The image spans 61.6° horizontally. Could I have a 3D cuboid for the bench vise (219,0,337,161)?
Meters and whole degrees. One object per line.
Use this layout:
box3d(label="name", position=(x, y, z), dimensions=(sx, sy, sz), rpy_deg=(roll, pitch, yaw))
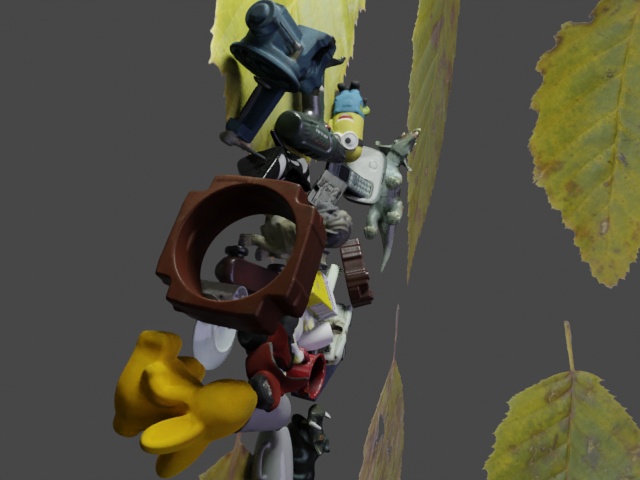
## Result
box3d(label="bench vise", position=(-0.077, -0.246, 0.849), dimensions=(0.240, 0.129, 0.223), rpy_deg=(-60, 165, -3))

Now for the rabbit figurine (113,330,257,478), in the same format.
box3d(label="rabbit figurine", position=(-0.169, 0.203, 0.675), dimensions=(0.162, 0.173, 0.121), rpy_deg=(-64, 155, -47))

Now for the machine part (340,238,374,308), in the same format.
box3d(label="machine part", position=(0.089, 0.080, 1.323), dimensions=(0.179, 0.056, 0.179), rpy_deg=(-14, 92, -87))

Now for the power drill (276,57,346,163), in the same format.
box3d(label="power drill", position=(-0.002, -0.262, 1.061), dimensions=(0.232, 0.086, 0.207), rpy_deg=(-5, 107, -60))

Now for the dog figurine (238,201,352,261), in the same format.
box3d(label="dog figurine", position=(-0.022, -0.011, 0.941), dimensions=(0.172, 0.191, 0.121), rpy_deg=(3, 94, -69))

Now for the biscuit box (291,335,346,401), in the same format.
box3d(label="biscuit box", position=(-0.001, 0.286, 1.248), dimensions=(0.203, 0.059, 0.062), rpy_deg=(-43, 137, -58))

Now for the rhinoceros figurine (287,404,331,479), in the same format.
box3d(label="rhinoceros figurine", position=(-0.035, 0.441, 1.148), dimensions=(0.073, 0.112, 0.190), rpy_deg=(-10, 114, -64))

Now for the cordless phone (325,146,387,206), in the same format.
box3d(label="cordless phone", position=(0.077, -0.175, 1.296), dimensions=(0.184, 0.089, 0.146), rpy_deg=(30, 68, -46))

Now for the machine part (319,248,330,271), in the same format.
box3d(label="machine part", position=(-0.002, -0.003, 1.153), dimensions=(0.084, 0.039, 0.138), rpy_deg=(5, 79, -74))

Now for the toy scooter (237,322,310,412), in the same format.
box3d(label="toy scooter", position=(-0.074, 0.213, 0.930), dimensions=(0.135, 0.075, 0.184), rpy_deg=(28, 36, -38))

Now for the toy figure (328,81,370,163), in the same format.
box3d(label="toy figure", position=(0.066, -0.263, 1.212), dimensions=(0.089, 0.082, 0.180), rpy_deg=(23, 66, -47))

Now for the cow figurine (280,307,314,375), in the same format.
box3d(label="cow figurine", position=(-0.073, 0.193, 1.036), dimensions=(0.098, 0.068, 0.167), rpy_deg=(66, 34, -42))

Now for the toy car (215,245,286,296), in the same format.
box3d(label="toy car", position=(-0.113, 0.071, 0.924), dimensions=(0.202, 0.053, 0.089), rpy_deg=(30, 58, -62))

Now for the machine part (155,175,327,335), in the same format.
box3d(label="machine part", position=(-0.103, 0.018, 0.735), dimensions=(0.087, 0.202, 0.201), rpy_deg=(61, 41, -58))

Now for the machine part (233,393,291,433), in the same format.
box3d(label="machine part", position=(-0.116, 0.299, 0.951), dimensions=(0.243, 0.079, 0.079), rpy_deg=(43, 57, -64))

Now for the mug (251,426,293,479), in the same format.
box3d(label="mug", position=(-0.098, 0.416, 1.041), dimensions=(0.109, 0.081, 0.107), rpy_deg=(34, 53, -58))

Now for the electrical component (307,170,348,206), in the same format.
box3d(label="electrical component", position=(-0.005, -0.071, 1.064), dimensions=(0.115, 0.058, 0.134), rpy_deg=(-45, -169, 48))

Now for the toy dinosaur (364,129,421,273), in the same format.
box3d(label="toy dinosaur", position=(0.195, -0.125, 1.543), dimensions=(0.192, 0.131, 0.404), rpy_deg=(-38, 137, -59))

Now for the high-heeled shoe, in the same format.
box3d(label="high-heeled shoe", position=(-0.066, -0.095, 0.915), dimensions=(0.249, 0.086, 0.145), rpy_deg=(-79, 147, -57))

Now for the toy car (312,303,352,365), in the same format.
box3d(label="toy car", position=(0.030, 0.211, 1.245), dimensions=(0.202, 0.074, 0.056), rpy_deg=(-71, 161, -55))
